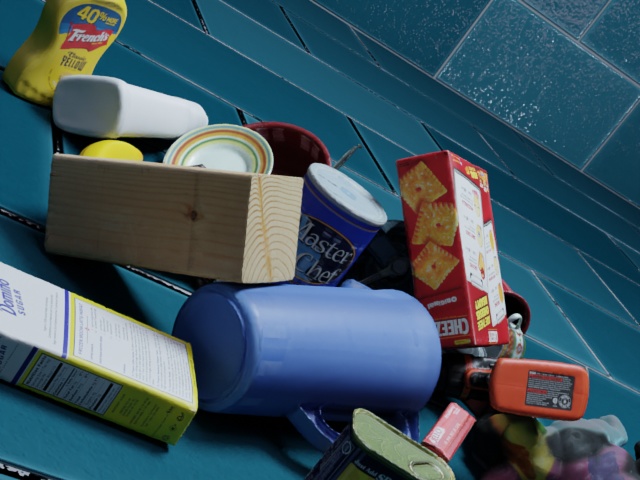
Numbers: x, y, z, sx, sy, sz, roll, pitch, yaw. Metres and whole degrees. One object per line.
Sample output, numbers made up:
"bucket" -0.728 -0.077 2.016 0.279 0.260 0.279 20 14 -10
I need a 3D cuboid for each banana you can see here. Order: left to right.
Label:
"banana" -0.226 -0.070 1.124 0.069 0.037 0.198 47 15 -21

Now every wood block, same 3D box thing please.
"wood block" -0.129 -0.021 0.929 0.206 0.091 0.090 8 4 27

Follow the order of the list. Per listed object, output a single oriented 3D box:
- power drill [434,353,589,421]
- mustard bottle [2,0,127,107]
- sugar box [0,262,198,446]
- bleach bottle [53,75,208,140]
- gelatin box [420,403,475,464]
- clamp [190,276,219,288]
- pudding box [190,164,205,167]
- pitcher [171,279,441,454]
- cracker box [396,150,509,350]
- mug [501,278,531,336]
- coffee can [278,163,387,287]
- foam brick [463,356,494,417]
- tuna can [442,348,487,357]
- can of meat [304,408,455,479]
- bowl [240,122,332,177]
"power drill" 0.185 0.149 1.129 0.184 0.057 0.188 6 -4 -10
"mustard bottle" -0.271 -0.240 1.199 0.096 0.192 0.058 10 32 -53
"sugar box" -0.179 0.086 0.808 0.176 0.048 0.093 25 21 -22
"bleach bottle" -0.204 -0.150 1.278 0.103 0.068 0.250 10 5 25
"gelatin box" 0.096 0.196 0.941 0.030 0.089 0.073 34 32 13
"clamp" -0.106 0.042 1.060 0.171 0.039 0.120 8 47 -60
"pudding box" -0.133 -0.033 1.167 0.114 0.039 0.089 44 31 24
"pitcher" -0.008 0.109 0.949 0.149 0.145 0.242 20 7 42
"cracker box" 0.152 0.018 1.216 0.164 0.072 0.214 11 71 -66
"mug" 0.236 0.104 1.471 0.117 0.093 0.081 63 1 -27
"coffee can" -0.008 0.001 1.171 0.102 0.140 0.103 32 19 -13
"foam brick" 0.206 0.176 1.275 0.078 0.053 0.051 13 30 -50
"tuna can" 0.162 0.135 1.315 0.086 0.034 0.086 28 23 -13
"can of meat" 0.045 0.201 0.868 0.102 0.084 0.057 34 18 -9
"bowl" -0.065 -0.070 1.303 0.162 0.162 0.055 49 -22 34
